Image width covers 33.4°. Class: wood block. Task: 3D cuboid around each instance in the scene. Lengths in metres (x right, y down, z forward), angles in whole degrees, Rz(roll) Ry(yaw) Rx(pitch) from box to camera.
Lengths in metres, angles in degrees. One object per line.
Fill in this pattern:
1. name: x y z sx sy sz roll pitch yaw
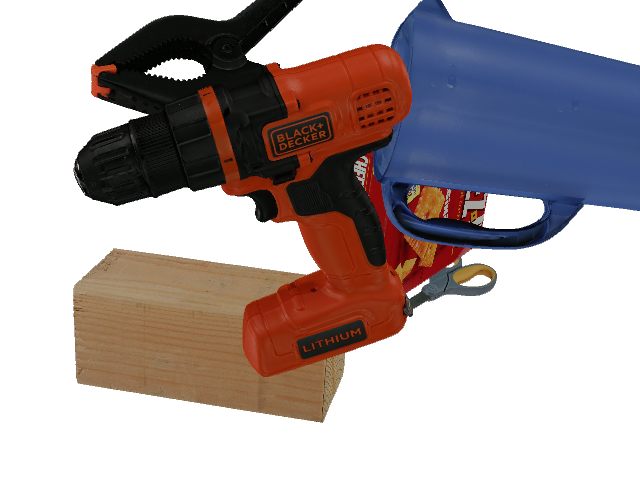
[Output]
1. wood block: -0.087 0.075 0.871 0.206 0.091 0.090 8 23 10

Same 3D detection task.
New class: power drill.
1. power drill: -0.028 -0.009 0.609 0.184 0.187 0.057 -17 40 -4

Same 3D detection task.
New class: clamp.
1. clamp: -0.063 -0.126 0.797 0.209 0.165 0.036 -17 -27 -20

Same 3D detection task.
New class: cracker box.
1. cracker box: 0.091 -0.042 1.032 0.072 0.164 0.213 23 30 29

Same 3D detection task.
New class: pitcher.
1. pitcher: 0.164 -0.081 0.824 0.242 0.149 0.145 10 43 -6

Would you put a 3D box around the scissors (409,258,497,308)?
1. scissors: 0.121 0.048 1.248 0.201 0.016 0.096 -11 40 -35
